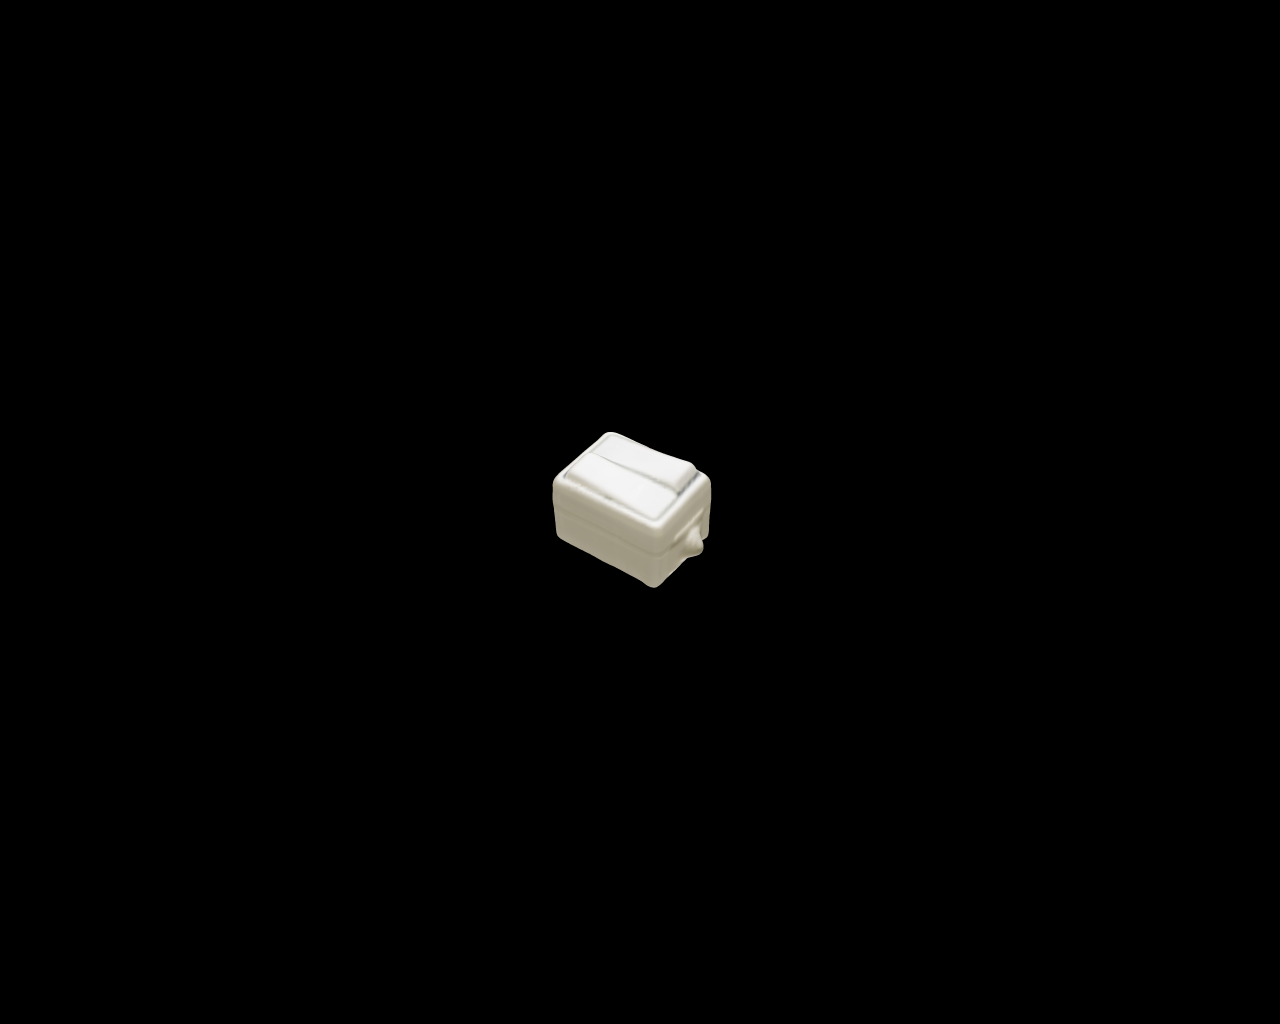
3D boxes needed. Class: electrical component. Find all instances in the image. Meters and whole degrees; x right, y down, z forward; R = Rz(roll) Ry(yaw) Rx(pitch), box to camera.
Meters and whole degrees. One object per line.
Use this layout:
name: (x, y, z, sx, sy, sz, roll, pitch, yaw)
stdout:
electrical component: (0.001, -0.003, 0.650, 0.096, 0.061, 0.062, 27, 50, 25)
